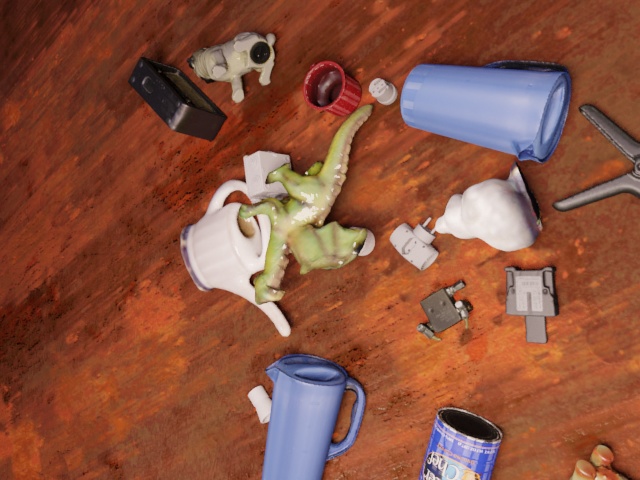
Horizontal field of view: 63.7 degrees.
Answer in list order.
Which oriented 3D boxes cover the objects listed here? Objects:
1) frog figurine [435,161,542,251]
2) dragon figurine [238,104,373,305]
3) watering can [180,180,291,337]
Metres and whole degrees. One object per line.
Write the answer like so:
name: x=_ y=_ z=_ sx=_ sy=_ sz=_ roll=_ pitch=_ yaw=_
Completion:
frog figurine: x=0.251 y=-0.032 z=0.796 sx=0.158 sy=0.136 sz=0.125 roll=-22 pitch=59 yaw=28
dragon figurine: x=0.003 y=-0.047 z=0.928 sx=0.408 sy=0.121 sz=0.247 roll=-46 pitch=54 yaw=10
watering can: x=-0.179 y=0.050 z=1.071 sx=0.222 sy=0.104 sz=0.352 roll=-23 pitch=73 yaw=29
